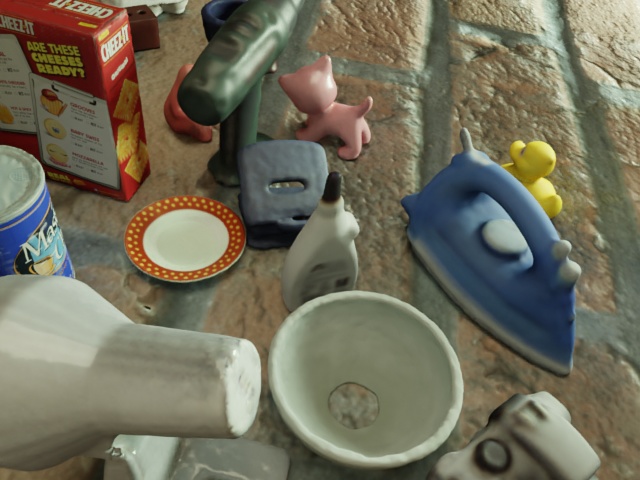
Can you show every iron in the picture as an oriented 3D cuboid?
[{"bbox_3d":[0.199,0.004,0.603,0.119,0.141,0.257,-18,53,-23],"label":"iron"}]

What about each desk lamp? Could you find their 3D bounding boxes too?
[{"bbox_3d":[-0.119,0.124,0.390,0.203,0.213,0.118,12,47,3],"label":"desk lamp"}]

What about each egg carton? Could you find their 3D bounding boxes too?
[{"bbox_3d":[-0.301,-0.424,0.969,0.151,0.069,0.107,-23,55,-27],"label":"egg carton"}]

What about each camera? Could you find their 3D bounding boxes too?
[{"bbox_3d":[0.171,0.202,0.442,0.143,0.101,0.136,-26,56,-29],"label":"camera"}]

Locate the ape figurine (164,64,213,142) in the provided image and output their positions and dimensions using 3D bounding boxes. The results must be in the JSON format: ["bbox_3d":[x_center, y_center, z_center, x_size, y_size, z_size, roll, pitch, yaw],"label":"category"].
[{"bbox_3d":[-0.169,-0.186,0.754,0.076,0.092,0.078,25,49,14],"label":"ape figurine"}]

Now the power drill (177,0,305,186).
[{"bbox_3d":[-0.083,-0.178,0.680,0.075,0.208,0.230,21,48,11],"label":"power drill"}]

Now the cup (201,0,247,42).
[{"bbox_3d":[-0.128,-0.295,0.859,0.092,0.095,0.117,-8,49,-16],"label":"cup"}]

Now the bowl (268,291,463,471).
[{"bbox_3d":[0.036,0.131,0.505,0.167,0.075,0.167,5,47,-5],"label":"bowl"}]

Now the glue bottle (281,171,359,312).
[{"bbox_3d":[0.005,0.002,0.551,0.078,0.173,0.037,-11,50,-18],"label":"glue bottle"}]

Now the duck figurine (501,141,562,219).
[{"bbox_3d":[0.273,-0.082,0.733,0.078,0.086,0.104,-17,52,-23],"label":"duck figurine"}]

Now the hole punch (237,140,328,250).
[{"bbox_3d":[-0.038,-0.052,0.651,0.109,0.091,0.101,-6,49,-14],"label":"hole punch"}]

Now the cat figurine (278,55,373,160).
[{"bbox_3d":[0.010,-0.184,0.763,0.127,0.118,0.067,20,48,9],"label":"cat figurine"}]
